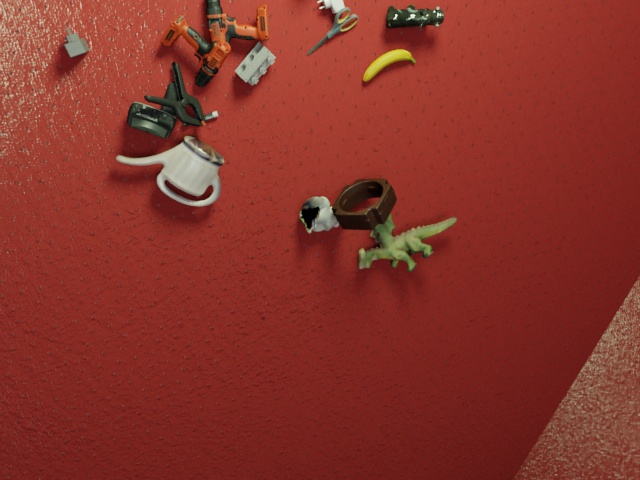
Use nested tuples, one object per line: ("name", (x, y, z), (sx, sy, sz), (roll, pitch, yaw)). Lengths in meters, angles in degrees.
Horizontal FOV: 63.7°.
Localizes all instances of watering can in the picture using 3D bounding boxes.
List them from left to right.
("watering can", (-0.469, -0.248, 1.706), (0.344, 0.106, 0.222), (31, 103, -25))

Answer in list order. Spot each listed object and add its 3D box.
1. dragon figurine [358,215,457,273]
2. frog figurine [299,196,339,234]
("dragon figurine", (0.315, -0.017, 2.022), (0.408, 0.124, 0.240), (-44, 109, 7))
("frog figurine", (0.006, -0.097, 1.918), (0.160, 0.123, 0.136), (-11, 115, -50))
